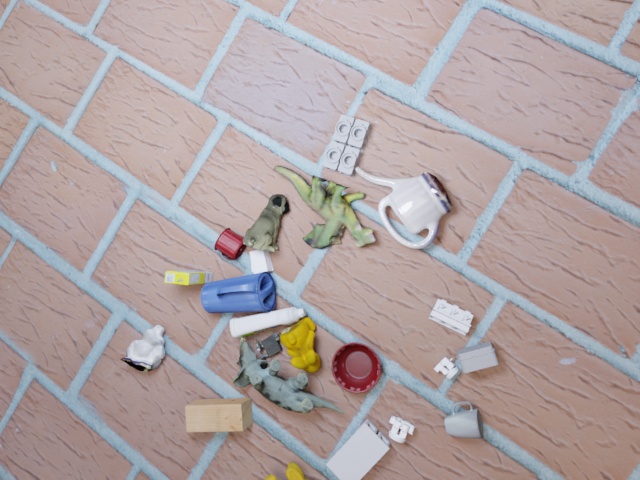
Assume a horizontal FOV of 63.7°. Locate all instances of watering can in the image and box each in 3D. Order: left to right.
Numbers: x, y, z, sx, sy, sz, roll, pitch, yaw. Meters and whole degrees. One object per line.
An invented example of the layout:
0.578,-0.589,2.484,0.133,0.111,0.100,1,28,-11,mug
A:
0.279,-0.143,1.665,0.223,0.103,0.351,-33,77,8,watering can

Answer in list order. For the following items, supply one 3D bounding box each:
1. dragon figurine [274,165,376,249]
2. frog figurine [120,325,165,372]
0.005,-0.087,1.736,0.412,0.122,0.241,19,98,16,dragon figurine
-0.619,0.387,1.858,0.137,0.120,0.163,3,50,22,frog figurine
